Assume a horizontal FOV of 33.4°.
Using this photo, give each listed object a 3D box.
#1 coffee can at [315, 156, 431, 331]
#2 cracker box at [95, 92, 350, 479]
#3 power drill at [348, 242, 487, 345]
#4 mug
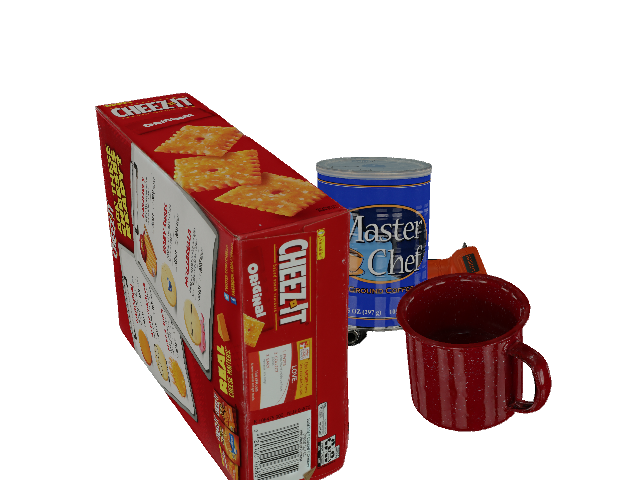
[{"bbox_3d":[0.047,0.000,0.957,0.103,0.140,0.103,0,11,0],"label":"coffee can"},{"bbox_3d":[-0.061,0.022,0.627,0.072,0.164,0.214,-13,29,-25],"label":"cracker box"},{"bbox_3d":[0.096,0.059,1.220,0.187,0.057,0.184,-2,28,-1],"label":"power drill"},{"bbox_3d":[0.112,0.085,0.757,0.117,0.081,0.093,20,40,38],"label":"mug"}]
